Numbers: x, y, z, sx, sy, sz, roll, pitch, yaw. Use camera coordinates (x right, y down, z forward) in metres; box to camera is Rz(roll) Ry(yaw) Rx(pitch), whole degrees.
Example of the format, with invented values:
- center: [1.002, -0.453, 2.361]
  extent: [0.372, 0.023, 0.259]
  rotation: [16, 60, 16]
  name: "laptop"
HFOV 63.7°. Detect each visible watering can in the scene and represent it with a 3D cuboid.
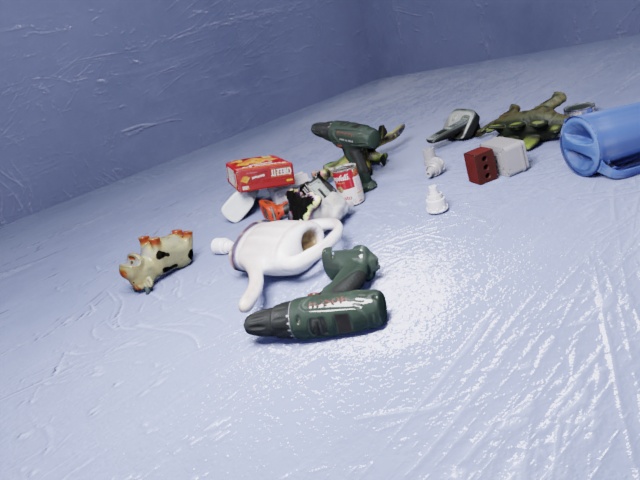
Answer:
- center: [-0.099, 0.034, 1.043]
  extent: [0.224, 0.102, 0.353]
  rotation: [0, 26, 40]
  name: "watering can"

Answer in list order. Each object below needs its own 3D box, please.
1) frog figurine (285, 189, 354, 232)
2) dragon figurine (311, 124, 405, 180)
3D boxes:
- center: [0.004, -0.063, 1.260]
  extent: [0.136, 0.124, 0.159]
  rotation: [-11, -17, 41]
  name: "frog figurine"
- center: [0.109, -0.282, 1.704]
  extent: [0.241, 0.121, 0.417]
  rotation: [-11, 19, 39]
  name: "dragon figurine"
